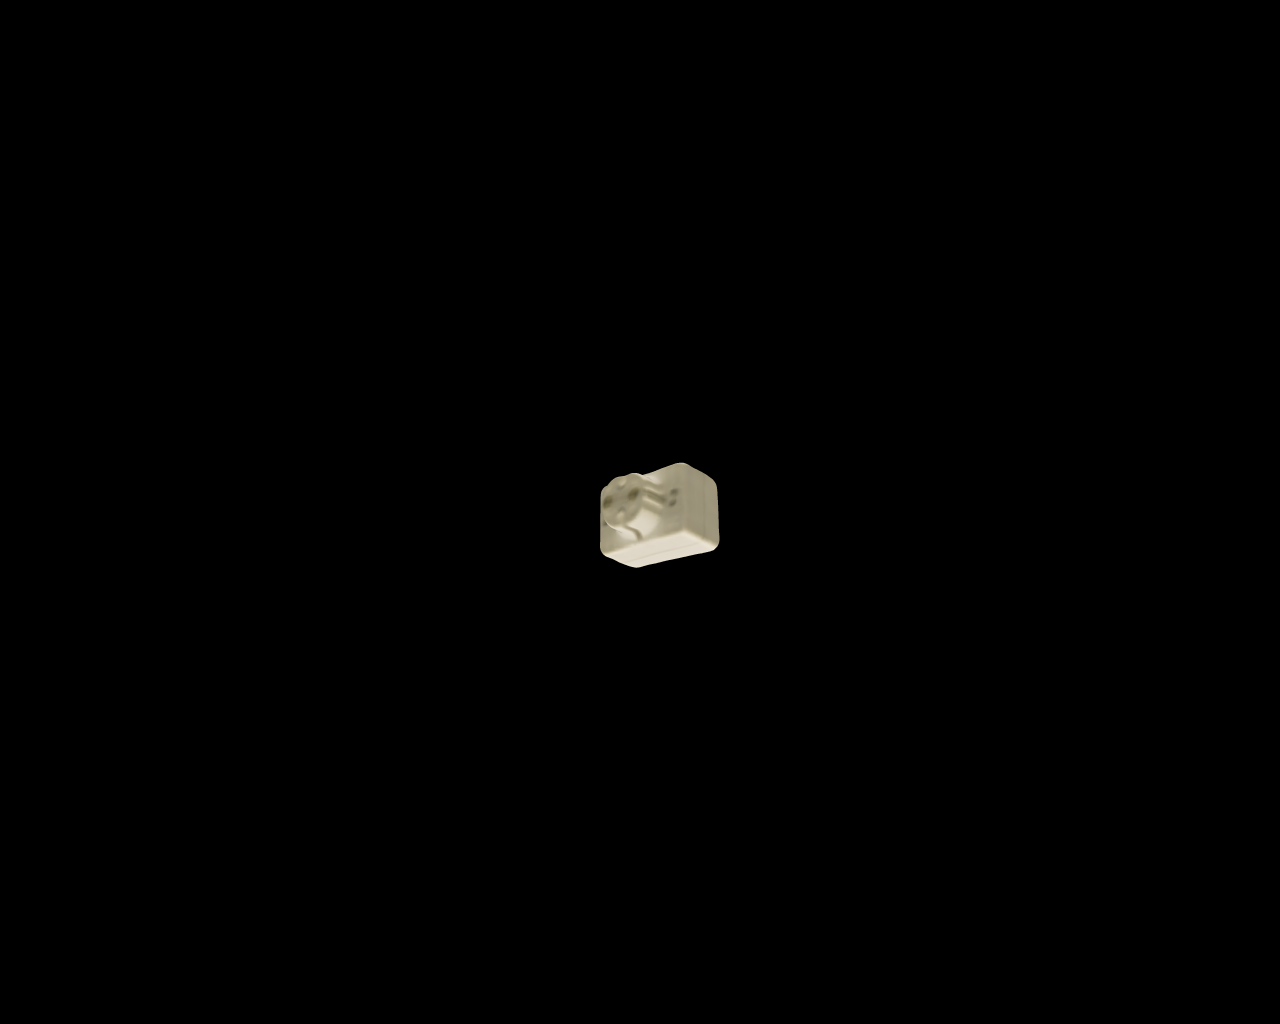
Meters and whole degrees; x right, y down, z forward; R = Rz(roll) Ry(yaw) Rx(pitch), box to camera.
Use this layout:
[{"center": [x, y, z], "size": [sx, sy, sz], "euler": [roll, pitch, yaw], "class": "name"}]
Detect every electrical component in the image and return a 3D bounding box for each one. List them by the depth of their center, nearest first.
[{"center": [0.001, -0.003, 0.650], "size": [0.065, 0.047, 0.076], "euler": [-16, -27, 34], "class": "electrical component"}]
